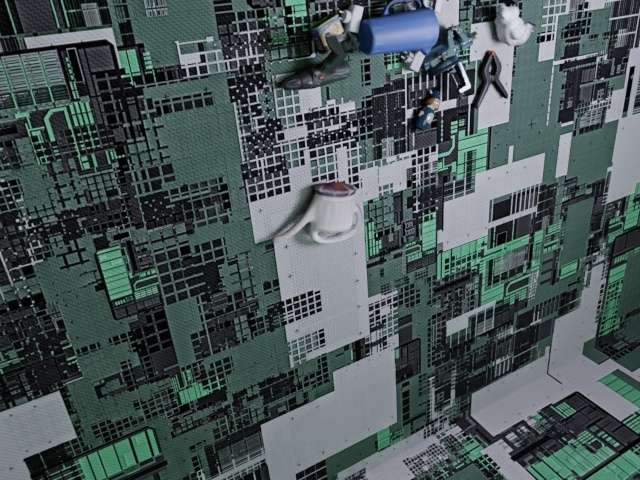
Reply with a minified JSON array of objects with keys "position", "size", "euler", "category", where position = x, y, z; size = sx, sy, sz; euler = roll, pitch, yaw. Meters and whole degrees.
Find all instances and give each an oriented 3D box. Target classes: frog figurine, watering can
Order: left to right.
[{"position":[0.005,-0.089,1.764],"size":[0.349,0.221,0.105],"euler":[-5,22,-29],"category":"watering can"},{"position":[0.682,-0.769,1.849],"size":[0.160,0.139,0.120],"euler":[-4,-36,-49],"category":"frog figurine"}]
